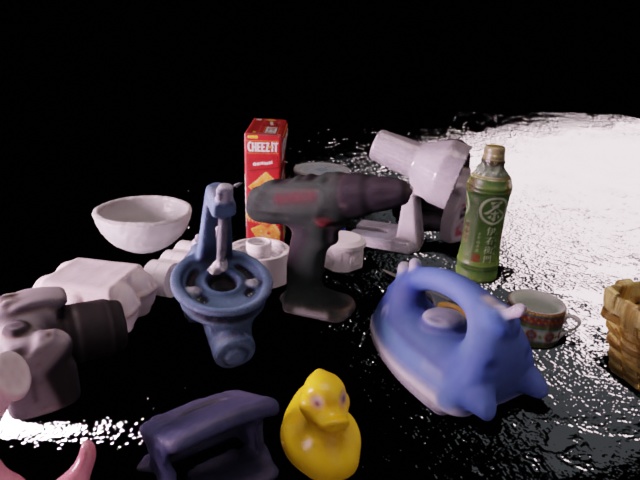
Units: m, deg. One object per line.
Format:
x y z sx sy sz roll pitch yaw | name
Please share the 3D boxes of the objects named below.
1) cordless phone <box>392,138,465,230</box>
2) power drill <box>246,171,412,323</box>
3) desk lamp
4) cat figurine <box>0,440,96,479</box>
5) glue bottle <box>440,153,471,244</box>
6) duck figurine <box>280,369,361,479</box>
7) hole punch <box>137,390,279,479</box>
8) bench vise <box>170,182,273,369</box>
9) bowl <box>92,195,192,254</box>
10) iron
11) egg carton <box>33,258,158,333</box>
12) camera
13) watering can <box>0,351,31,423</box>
0.224 -0.119 1.171 0.147 0.185 0.094 1 21 -4 | cordless phone
0.007 0.003 0.794 0.229 0.208 0.076 10 22 18 | power drill
0.162 -0.088 1.043 0.202 0.214 0.118 9 22 17 | desk lamp
-0.212 0.191 0.403 0.067 0.118 0.128 19 26 36 | cat figurine
0.271 -0.083 1.098 0.078 0.173 0.037 -16 28 -40 | glue bottle
0.002 0.163 0.546 0.078 0.086 0.104 -4 22 -18 | duck figurine
-0.100 0.171 0.507 0.109 0.091 0.100 -13 26 -34 | hole punch
-0.141 0.022 0.709 0.122 0.220 0.206 -15 27 -38 | bench vise
-0.308 -0.021 1.005 0.167 0.075 0.167 2 21 -1 | bowl
0.139 0.092 0.670 0.119 0.141 0.257 -10 24 -30 | iron
-0.301 0.074 0.766 0.150 0.069 0.107 6 21 8 | egg carton
-0.286 0.107 0.638 0.137 0.101 0.142 -10 24 -29 | camera
-0.330 0.118 0.473 0.173 0.194 0.100 -5 22 -18 | watering can
